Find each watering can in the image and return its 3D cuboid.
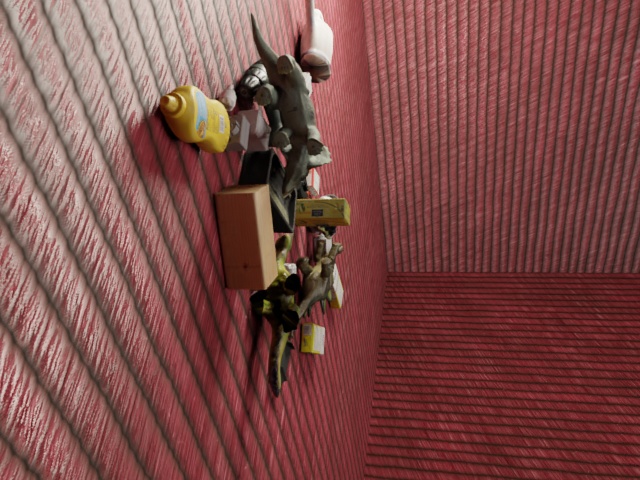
[{"bbox_3d":[-0.019,-0.658,1.673,0.104,0.228,0.343,0,-18,12],"label":"watering can"}]

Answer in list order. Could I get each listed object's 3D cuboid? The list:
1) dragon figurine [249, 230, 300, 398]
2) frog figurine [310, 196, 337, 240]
[{"bbox_3d":[-0.096,0.168,1.309,0.122,0.413,0.241,1,-8,5],"label":"dragon figurine"},{"bbox_3d":[0.005,-0.090,1.787,0.123,0.135,0.162,1,25,-26],"label":"frog figurine"}]
